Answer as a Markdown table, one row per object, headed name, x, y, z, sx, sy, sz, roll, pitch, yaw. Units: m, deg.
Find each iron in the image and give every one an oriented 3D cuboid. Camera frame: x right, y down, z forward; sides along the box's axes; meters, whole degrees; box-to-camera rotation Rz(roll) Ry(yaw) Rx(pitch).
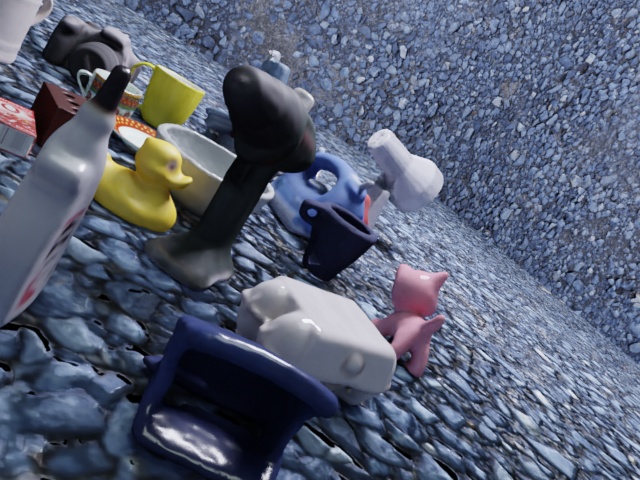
| name | x | y | z | sx | sy | sz | roll | pitch | yaw |
| --- | --- | --- | --- | --- | --- | --- | --- | --- | --- |
| iron | -0.004 | -0.089 | 0.975 | 0.119 | 0.141 | 0.257 | 23 | 18 | -39 |

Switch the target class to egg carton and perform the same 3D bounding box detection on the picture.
| name | x | y | z | sx | sy | sz | roll | pitch | yaw |
| --- | --- | --- | --- | --- | --- | --- | --- | --- | --- |
| egg carton | -0.002 | 0.093 | 0.518 | 0.151 | 0.069 | 0.107 | 23 | 18 | -39 |

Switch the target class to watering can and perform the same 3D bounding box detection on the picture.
| name | x | y | z | sx | sy | sz | roll | pitch | yaw |
| --- | --- | --- | --- | --- | --- | --- | --- | --- | --- |
| watering can | -0.419 | -0.343 | 0.751 | 0.101 | 0.194 | 0.173 | 32 | 14 | -8 |

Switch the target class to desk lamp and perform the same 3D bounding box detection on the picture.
| name | x | y | z | sx | sy | sz | roll | pitch | yaw |
| --- | --- | --- | --- | --- | --- | --- | --- | --- | --- |
| desk lamp | 0.125 | -0.109 | 1.186 | 0.204 | 0.213 | 0.117 | 26 | 16 | -31 |

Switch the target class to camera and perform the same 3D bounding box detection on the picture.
| name | x | y | z | sx | sy | sz | roll | pitch | yaw |
| --- | --- | --- | --- | --- | --- | --- | --- | --- | --- |
| camera | -0.370 | -0.305 | 0.931 | 0.143 | 0.100 | 0.136 | 30 | 14 | -16 |

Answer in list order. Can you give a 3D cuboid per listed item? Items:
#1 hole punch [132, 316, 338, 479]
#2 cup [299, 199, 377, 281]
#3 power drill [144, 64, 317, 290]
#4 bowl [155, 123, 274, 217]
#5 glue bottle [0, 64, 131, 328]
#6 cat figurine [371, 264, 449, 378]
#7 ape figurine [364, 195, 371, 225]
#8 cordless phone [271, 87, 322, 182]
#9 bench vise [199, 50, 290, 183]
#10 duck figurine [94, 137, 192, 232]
| name | x | y | z | sx | sy | sz | roll | pitch | yaw |
| --- | --- | --- | --- | --- | --- | --- | --- | --- | --- |
| hole punch | -0.053 | 0.089 | 0.369 | 0.109 | 0.091 | 0.101 | 31 | 14 | -14 |
| cup | 0.007 | 0.003 | 0.788 | 0.118 | 0.095 | 0.091 | 28 | 15 | -24 |
| power drill | -0.078 | -0.058 | 0.556 | 0.075 | 0.208 | 0.230 | 36 | 14 | 7 |
| bowl | -0.146 | -0.074 | 0.732 | 0.168 | 0.074 | 0.167 | 32 | 14 | -9 |
| glue bottle | -0.160 | -0.031 | 0.350 | 0.037 | 0.173 | 0.078 | 30 | 14 | -16 |
| cat figurine | 0.120 | 0.087 | 0.720 | 0.067 | 0.117 | 0.127 | 30 | 15 | -19 |
| ape figurine | 0.067 | -0.050 | 1.108 | 0.078 | 0.092 | 0.076 | 33 | 14 | -7 |
| cordless phone | -0.046 | -0.190 | 1.121 | 0.148 | 0.185 | 0.094 | 33 | 14 | -6 |
| bench vise | -0.091 | -0.175 | 0.895 | 0.207 | 0.219 | 0.122 | 41 | 15 | 26 |
| duck figurine | -0.185 | -0.069 | 0.601 | 0.105 | 0.086 | 0.077 | 31 | 14 | -13 |
